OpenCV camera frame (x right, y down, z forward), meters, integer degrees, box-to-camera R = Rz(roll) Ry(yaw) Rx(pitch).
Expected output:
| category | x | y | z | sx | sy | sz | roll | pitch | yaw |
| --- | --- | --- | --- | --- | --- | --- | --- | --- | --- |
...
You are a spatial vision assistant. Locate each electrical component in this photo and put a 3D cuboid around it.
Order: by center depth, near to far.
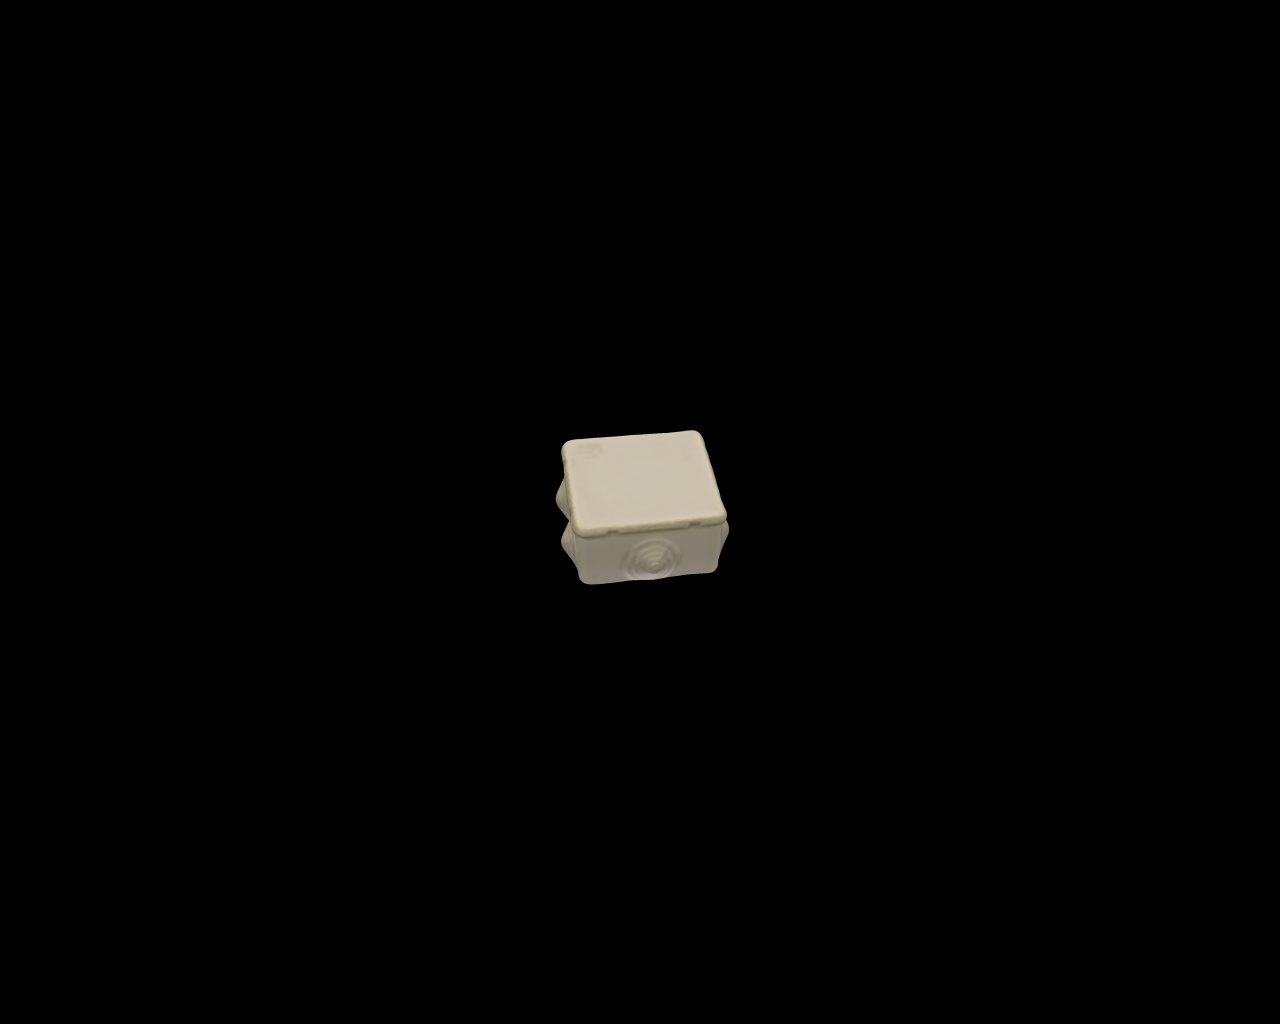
| category | x | y | z | sx | sy | sz | roll | pitch | yaw |
| --- | --- | --- | --- | --- | --- | --- | --- | --- | --- |
| electrical component | 0.001 | -0.003 | 0.650 | 0.100 | 0.048 | 0.100 | -5 | 40 | -6 |
